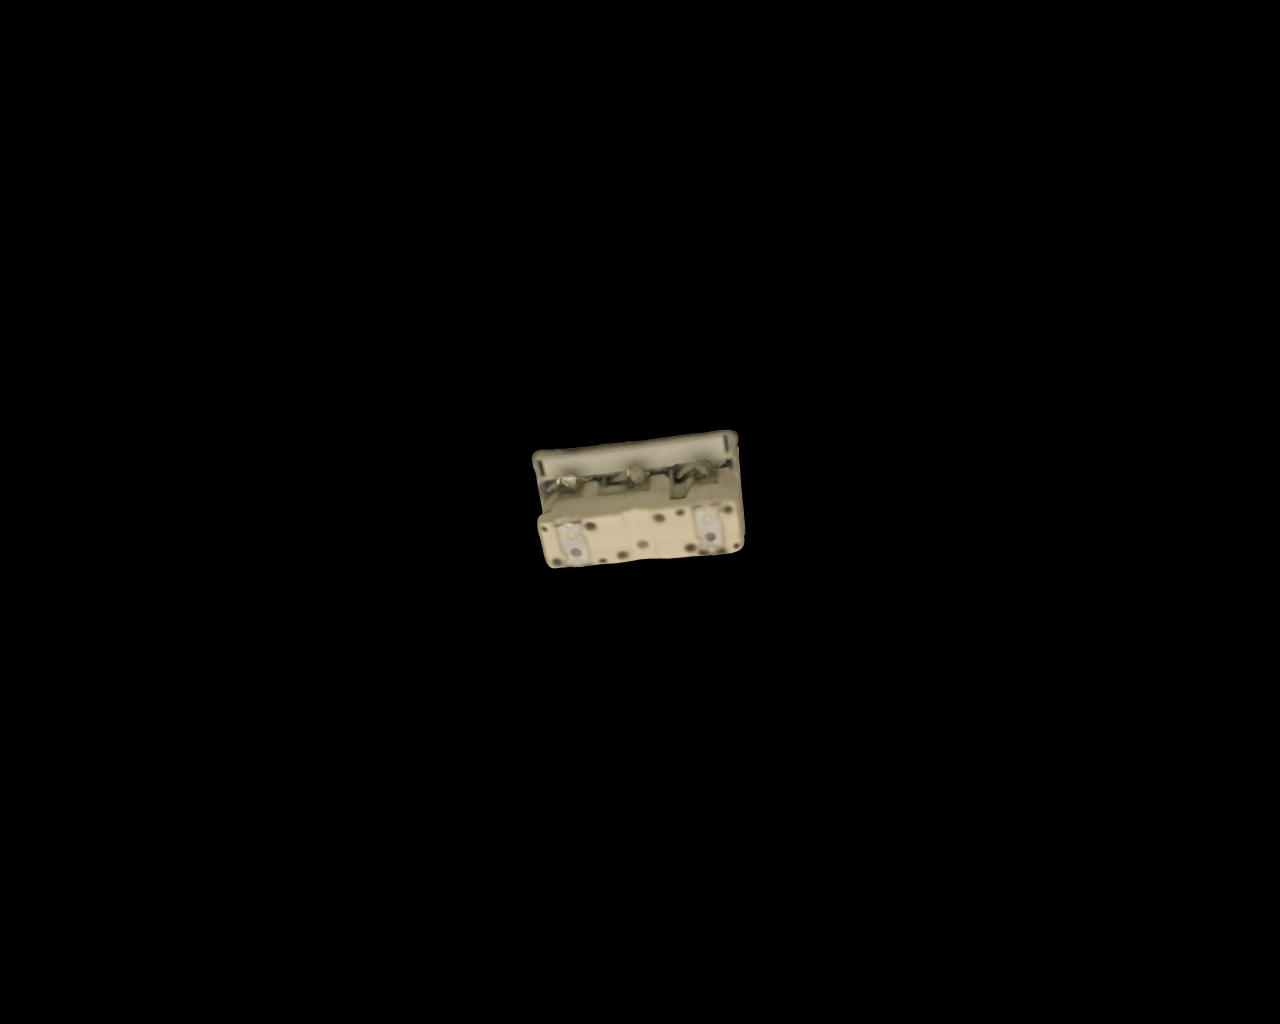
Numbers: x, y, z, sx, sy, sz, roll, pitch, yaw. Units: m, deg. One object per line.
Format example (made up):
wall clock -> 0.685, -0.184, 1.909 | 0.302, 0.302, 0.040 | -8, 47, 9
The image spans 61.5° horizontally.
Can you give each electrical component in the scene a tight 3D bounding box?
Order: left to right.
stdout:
electrical component -> 0.001, -0.003, 0.650 | 0.121, 0.078, 0.063 | -5, 37, 4
